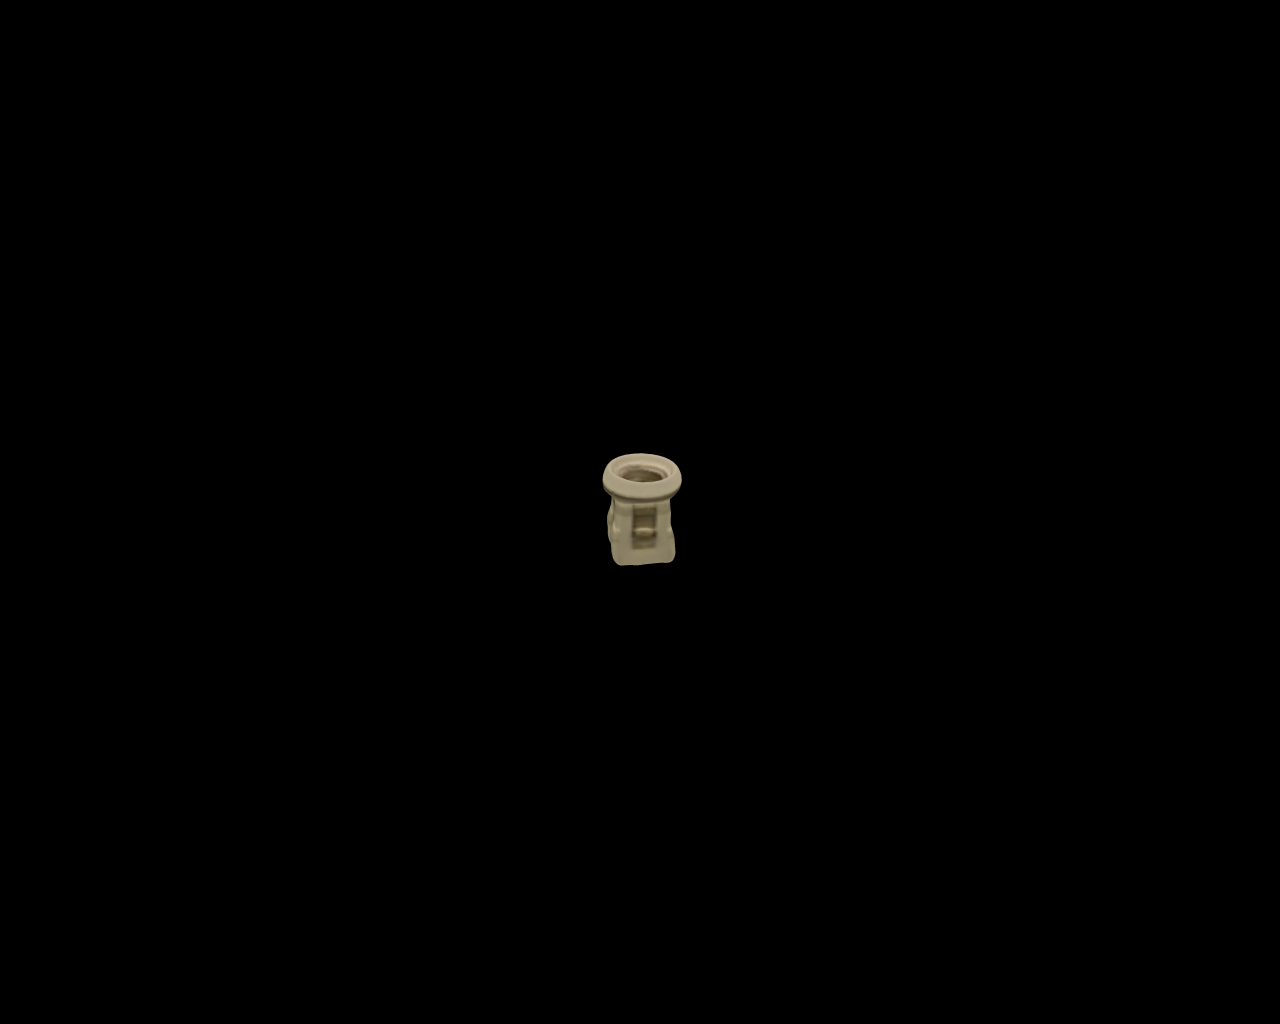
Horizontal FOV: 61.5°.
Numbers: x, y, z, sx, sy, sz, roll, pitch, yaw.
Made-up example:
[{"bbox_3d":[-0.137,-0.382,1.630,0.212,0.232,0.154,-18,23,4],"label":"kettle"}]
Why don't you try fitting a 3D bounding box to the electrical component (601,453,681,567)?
[{"bbox_3d":[0.001,-0.003,0.650,0.048,0.055,0.066,-3,26,-7],"label":"electrical component"}]
